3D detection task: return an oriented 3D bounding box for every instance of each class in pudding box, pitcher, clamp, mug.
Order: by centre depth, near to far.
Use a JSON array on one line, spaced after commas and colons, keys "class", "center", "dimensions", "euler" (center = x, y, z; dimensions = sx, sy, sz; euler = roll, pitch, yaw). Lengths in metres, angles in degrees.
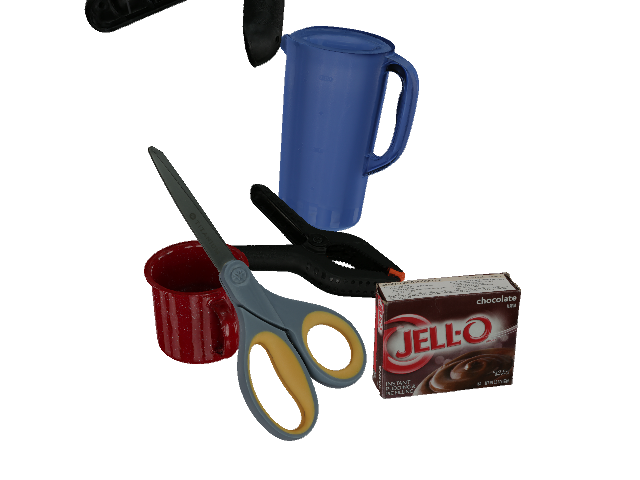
[{"class": "clamp", "center": [-0.034, -0.154, 0.590], "dimensions": [0.120, 0.171, 0.039], "euler": [29, -30, 28]}, {"class": "pudding box", "center": [0.100, 0.075, 0.855], "dimensions": [0.113, 0.090, 0.039], "euler": [-6, 28, -11]}, {"class": "mug", "center": [-0.103, 0.063, 0.957], "dimensions": [0.093, 0.081, 0.117], "euler": [-18, 35, -27]}, {"class": "clamp", "center": [-0.015, 0.017, 1.139], "dimensions": [0.210, 0.036, 0.164], "euler": [24, 35, 12]}, {"class": "pitcher", "center": [0.021, -0.136, 1.327], "dimensions": [0.144, 0.243, 0.149], "euler": [-3, 25, -21]}]

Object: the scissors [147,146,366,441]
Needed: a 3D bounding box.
[{"class": "scissors", "center": [-0.034, 0.025, 0.675], "dimensions": [0.096, 0.202, 0.016], "euler": [-17, -5, -27]}]
